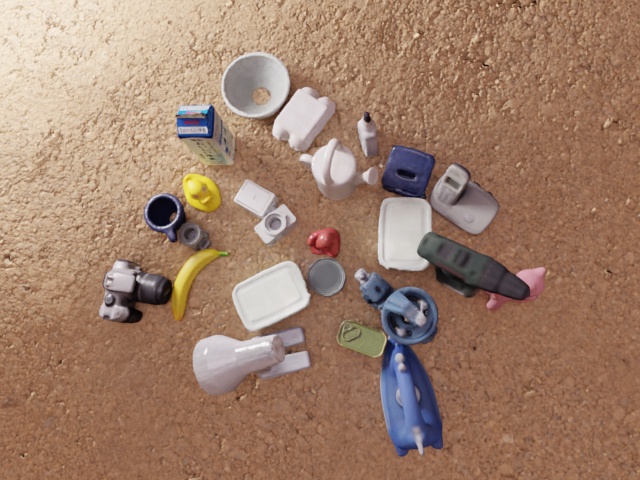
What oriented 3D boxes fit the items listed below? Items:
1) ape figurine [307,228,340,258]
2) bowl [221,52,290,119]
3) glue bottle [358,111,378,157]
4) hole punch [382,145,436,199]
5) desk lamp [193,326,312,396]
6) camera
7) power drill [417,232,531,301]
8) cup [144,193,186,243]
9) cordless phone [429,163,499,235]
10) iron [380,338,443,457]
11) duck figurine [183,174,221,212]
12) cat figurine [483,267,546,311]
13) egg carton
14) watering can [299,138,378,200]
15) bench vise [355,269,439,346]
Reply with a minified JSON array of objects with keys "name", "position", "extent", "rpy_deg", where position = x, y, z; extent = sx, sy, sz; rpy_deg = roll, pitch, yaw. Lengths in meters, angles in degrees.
[{"name":"ape figurine","position":[0.012,0.005,1.286],"extent":[0.076,0.077,0.092],"rpy_deg":[-44,-12,-3]},{"name":"bowl","position":[-0.147,-0.360,1.378],"extent":[0.167,0.167,0.075],"rpy_deg":[0,-10,6]},{"name":"glue bottle","position":[0.107,-0.247,1.280],"extent":[0.037,0.078,0.173],"rpy_deg":[-16,-12,3]},{"name":"hole punch","position":[0.201,-0.150,1.295],"extent":[0.108,0.101,0.091],"rpy_deg":[18,-8,9]},{"name":"desk lamp","position":[-0.138,0.243,1.196],"extent":[0.203,0.118,0.213],"rpy_deg":[-16,-12,3]},{"name":"camera","position":[-0.418,0.123,1.305],"extent":[0.136,0.143,0.101],"rpy_deg":[9,-9,8]},{"name":"power drill","position":[0.308,0.064,1.185],"extent":[0.229,0.076,0.208],"rpy_deg":[28,-6,10]},{"name":"cup","position":[-0.344,-0.043,1.330],"extent":[0.091,0.117,0.095],"rpy_deg":[-23,-12,2]},{"name":"cordless phone","position":[0.315,-0.093,1.225],"extent":[0.147,0.094,0.185],"rpy_deg":[34,-5,11]},{"name":"iron","position":[0.180,0.316,1.187],"extent":[0.118,0.258,0.141],"rpy_deg":[-14,-11,4]},{"name":"duck figurine","position":[-0.286,-0.118,1.342],"extent":[0.077,0.104,0.086],"rpy_deg":[-43,-12,-3]},{"name":"cat figurine","position":[0.417,0.103,1.213],"extent":[0.127,0.067,0.118],"rpy_deg":[-18,-12,3]},{"name":"egg carton","position":[-0.039,-0.286,1.356],"extent":[0.107,0.150,0.069],"rpy_deg":[34,-5,11]},{"name":"watering can","position":[0.040,-0.160,1.261],"extent":[0.172,0.101,0.194],"rpy_deg":[-5,-11,5]},{"name":"bench vise","position":[0.152,0.142,1.181],"extent":[0.207,0.121,0.220],"rpy_deg":[22,-7,10]}]
